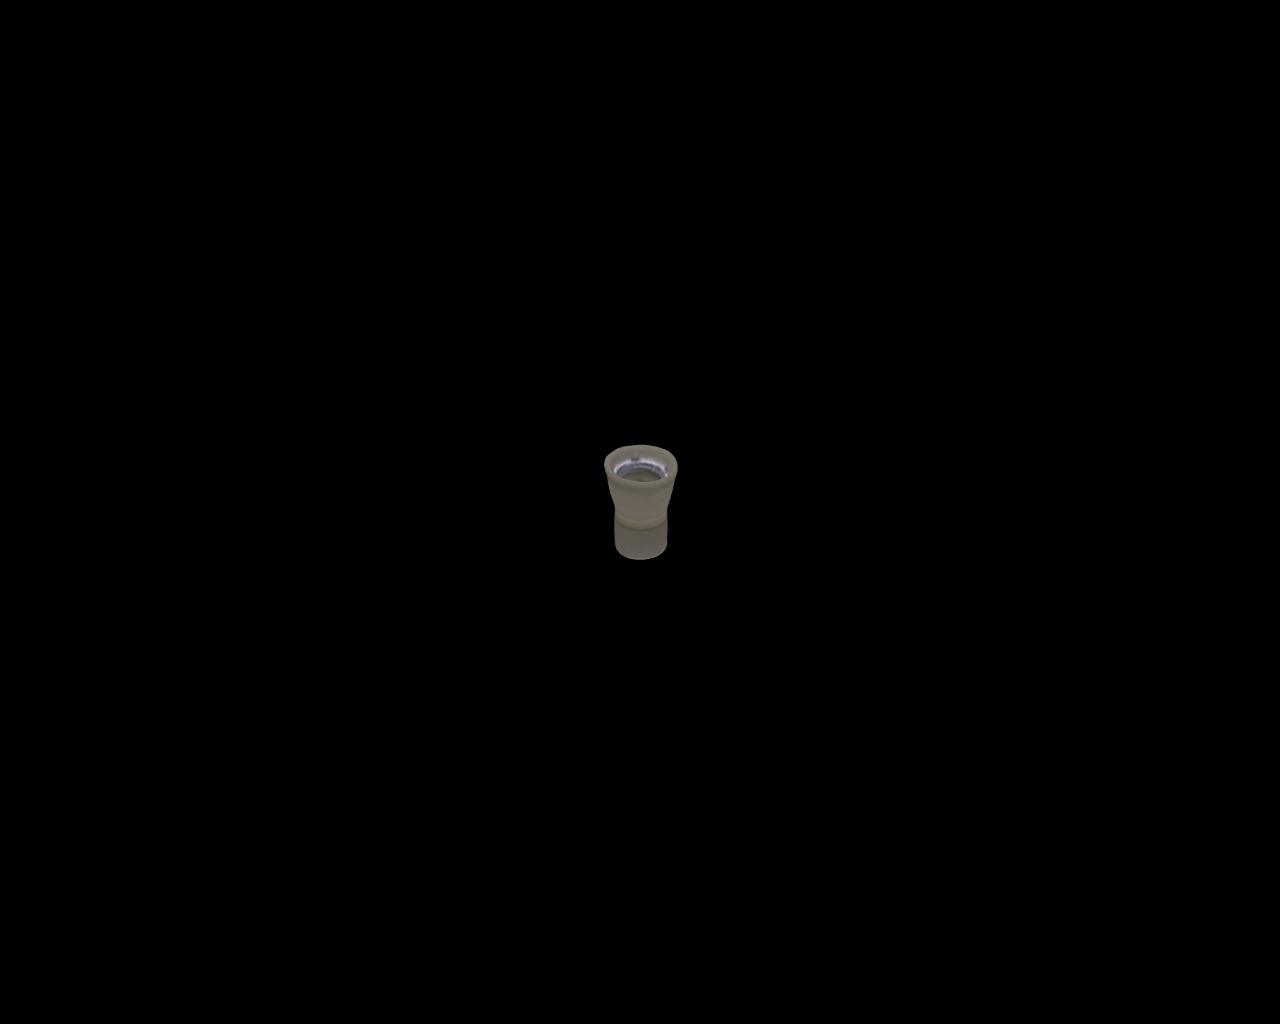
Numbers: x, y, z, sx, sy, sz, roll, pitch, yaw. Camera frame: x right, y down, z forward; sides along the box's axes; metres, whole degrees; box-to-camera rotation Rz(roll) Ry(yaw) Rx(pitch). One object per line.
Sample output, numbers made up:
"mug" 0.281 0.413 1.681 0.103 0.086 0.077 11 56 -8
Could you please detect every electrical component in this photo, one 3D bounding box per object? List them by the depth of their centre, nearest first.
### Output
"electrical component" 0.001 -0.003 0.650 0.044 0.065 0.044 0 34 0
